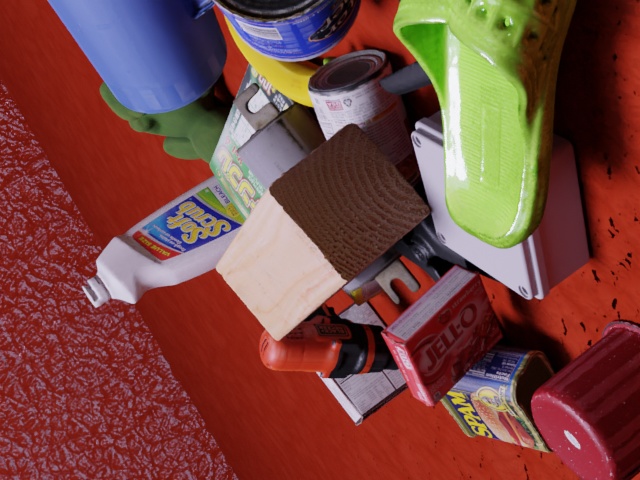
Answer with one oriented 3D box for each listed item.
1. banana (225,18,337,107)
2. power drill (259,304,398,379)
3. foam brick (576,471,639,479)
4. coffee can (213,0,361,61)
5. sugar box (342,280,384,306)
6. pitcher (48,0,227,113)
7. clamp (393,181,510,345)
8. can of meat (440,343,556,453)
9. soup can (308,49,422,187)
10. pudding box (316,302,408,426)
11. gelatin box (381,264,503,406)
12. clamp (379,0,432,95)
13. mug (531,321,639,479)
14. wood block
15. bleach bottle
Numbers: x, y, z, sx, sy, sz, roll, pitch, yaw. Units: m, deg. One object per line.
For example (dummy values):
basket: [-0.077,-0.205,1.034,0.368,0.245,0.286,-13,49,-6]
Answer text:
banana: [-0.027,-0.160,0.954,0.198,0.037,0.069,36,143,49]
power drill: [0.005,0.070,1.126,0.188,0.184,0.057,59,136,49]
foam brick: [0.214,0.150,0.821,0.078,0.051,0.053,52,161,13]
coffee can: [-0.025,-0.183,0.722,0.103,0.103,0.140,56,-176,3]
sugar box: [0.001,-0.019,1.113,0.176,0.048,0.093,49,161,35]
pitcher: [-0.150,-0.214,0.830,0.149,0.145,0.242,56,175,39]
clamp: [0.100,0.011,0.908,0.210,0.036,0.164,43,158,28]
can of meat: [0.153,0.128,0.889,0.084,0.057,0.102,6,143,44]
soup can: [0.037,-0.091,0.846,0.069,0.068,0.102,31,149,55]
pudding box: [0.044,0.134,1.187,0.113,0.090,0.039,52,161,15]
gelatin box: [0.098,0.075,0.838,0.030,0.089,0.073,25,149,48]
clamp: [0.085,-0.123,0.705,0.172,0.039,0.120,45,159,40]
mug: [0.206,0.126,0.748,0.093,0.081,0.117,36,153,49]
wood block: [-0.006,0.000,0.850,0.090,0.090,0.206,49,157,3]
bleach bottle: [-0.149,0.003,1.207,0.103,0.250,0.068,51,162,19]
